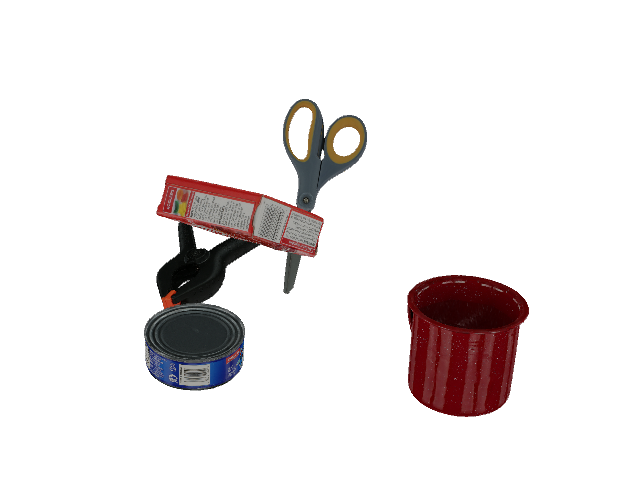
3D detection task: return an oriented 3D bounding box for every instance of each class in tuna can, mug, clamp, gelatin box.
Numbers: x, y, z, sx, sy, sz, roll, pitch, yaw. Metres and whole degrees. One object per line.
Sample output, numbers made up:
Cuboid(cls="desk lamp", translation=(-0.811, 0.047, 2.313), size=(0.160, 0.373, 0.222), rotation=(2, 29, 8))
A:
Cuboid(cls="tuna can", translation=(-0.108, 0.091, 0.915), size=(0.086, 0.034, 0.086), rotation=(3, 30, -2))
Cuboid(cls="mug", translation=(0.105, 0.079, 0.844), size=(0.093, 0.081, 0.117), rotation=(-13, 29, -30))
Cuboid(cls="clamp", translation=(-0.130, 0.025, 1.241), size=(0.120, 0.039, 0.171), rotation=(-6, 37, 19))
Cuboid(cls="gelatin box", translation=(-0.050, -0.015, 0.689), size=(0.073, 0.030, 0.089), rotation=(13, -3, 27))

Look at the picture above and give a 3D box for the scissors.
Cuboid(cls="scissors", translation=(0.004, -0.048, 1.087), size=(0.096, 0.202, 0.016), rotation=(-4, -12, -3))
